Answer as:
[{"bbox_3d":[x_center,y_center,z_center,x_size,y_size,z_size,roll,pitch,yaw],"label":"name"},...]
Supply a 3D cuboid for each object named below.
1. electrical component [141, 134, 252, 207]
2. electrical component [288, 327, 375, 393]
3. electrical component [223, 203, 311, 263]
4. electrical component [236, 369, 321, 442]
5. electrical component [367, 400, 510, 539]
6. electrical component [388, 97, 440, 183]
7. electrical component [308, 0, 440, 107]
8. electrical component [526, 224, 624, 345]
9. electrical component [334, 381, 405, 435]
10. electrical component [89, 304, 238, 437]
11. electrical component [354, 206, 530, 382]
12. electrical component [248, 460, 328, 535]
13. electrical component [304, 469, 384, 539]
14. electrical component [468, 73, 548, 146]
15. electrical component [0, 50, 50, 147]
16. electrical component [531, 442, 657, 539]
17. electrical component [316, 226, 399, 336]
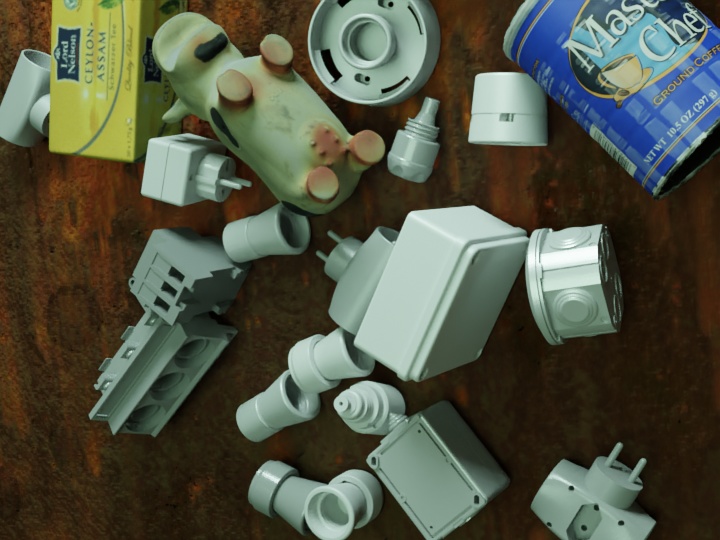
[{"bbox_3d":[-0.126,-0.078,0.876,0.077,0.066,0.047,16,106,16],"label":"electrical component"},{"bbox_3d":[-0.023,0.070,0.850,0.055,0.045,0.045,-23,85,29],"label":"electrical component"},{"bbox_3d":[-0.078,-0.028,0.871,0.065,0.044,0.044,-13,90,34],"label":"electrical component"},{"bbox_3d":[-0.070,0.114,0.884,0.065,0.044,0.044,-33,80,32],"label":"electrical component"},{"bbox_3d":[0.057,0.144,0.807,0.062,0.061,0.096,-45,75,25],"label":"electrical component"},{"bbox_3d":[0.044,-0.098,0.799,0.035,0.035,0.061,25,105,24],"label":"electrical component"},{"bbox_3d":[0.010,-0.171,0.805,0.099,0.064,0.099,3,103,15],"label":"electrical component"},{"bbox_3d":[0.146,0.009,0.732,0.051,0.080,0.080,-9,92,24],"label":"electrical component"},{"bbox_3d":[0.004,0.105,0.825,0.040,0.078,0.040,-6,77,27],"label":"electrical component"},{"bbox_3d":[-0.173,0.078,0.920,0.121,0.079,0.063,-51,51,24],"label":"electrical component"},{"bbox_3d":[0.060,0.014,0.762,0.056,0.109,0.108,31,110,25],"label":"electrical component"},{"bbox_3d":[-0.058,0.186,0.884,0.055,0.045,0.045,22,106,25],"label":"electrical component"},{"bbox_3d":[-0.012,0.186,0.853,0.045,0.055,0.045,4,98,28],"label":"electrical component"},{"bbox_3d":[0.105,-0.112,0.753,0.055,0.055,0.047,5,95,28],"label":"electrical component"},{"bbox_3d":[-0.284,-0.144,0.965,0.079,0.043,0.077,37,112,20],"label":"electrical component"},{"bbox_3d":[0.173,0.158,0.756,0.077,0.043,0.079,34,111,21],"label":"electrical component"},{"bbox_3d":[0.000,0.000,0.828,0.079,0.044,0.077,37,108,22],"label":"electrical component"}]
